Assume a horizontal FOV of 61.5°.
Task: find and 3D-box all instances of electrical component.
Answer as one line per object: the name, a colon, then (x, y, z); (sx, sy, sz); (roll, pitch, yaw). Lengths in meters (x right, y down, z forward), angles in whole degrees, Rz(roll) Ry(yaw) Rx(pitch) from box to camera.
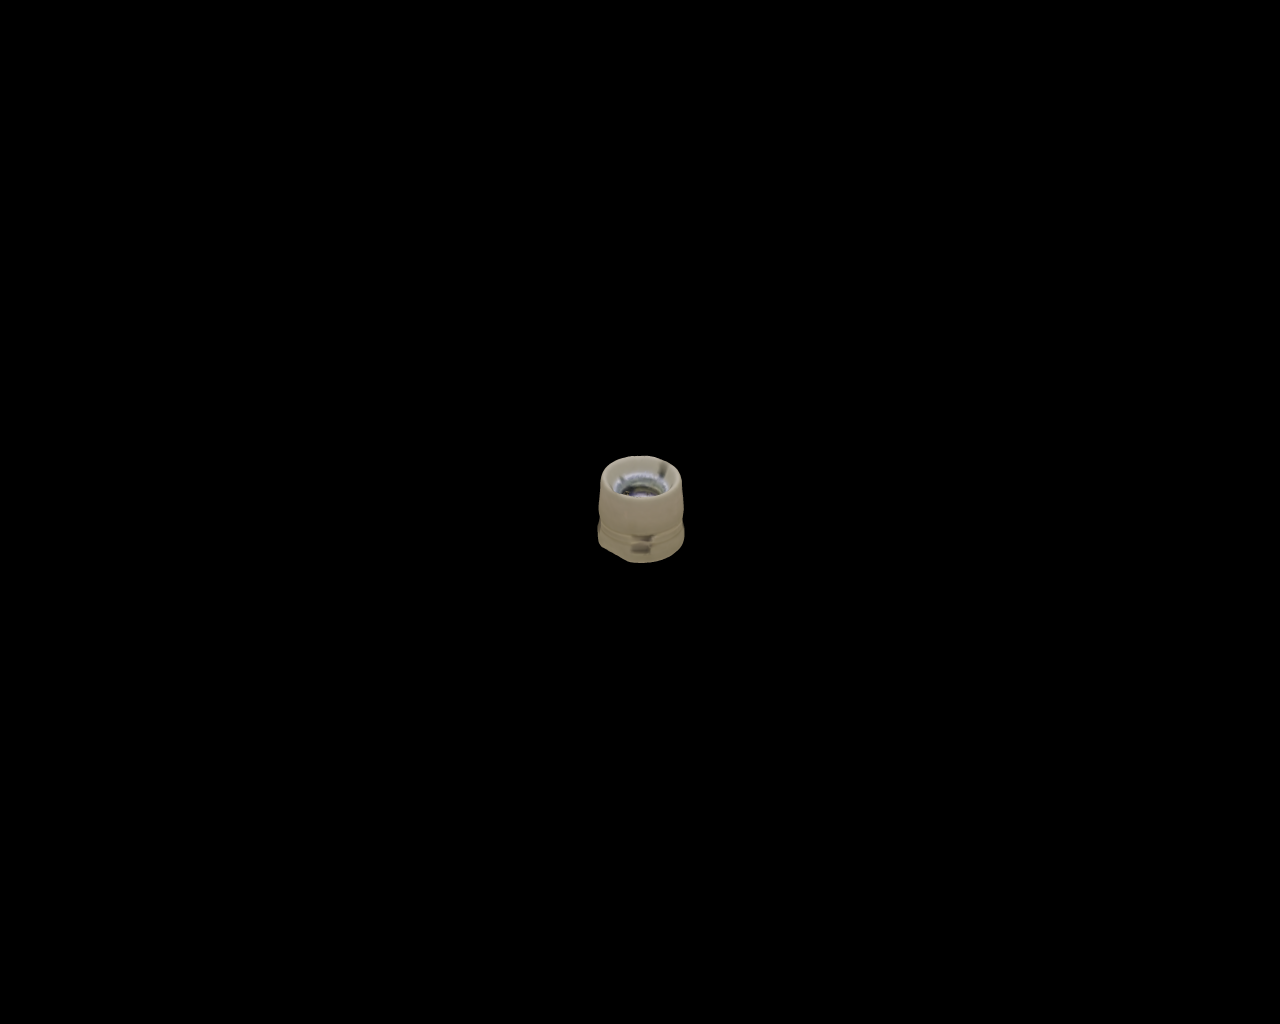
electrical component: (0.001, -0.003, 0.650); (0.055, 0.047, 0.055); (0, 36, 0)
